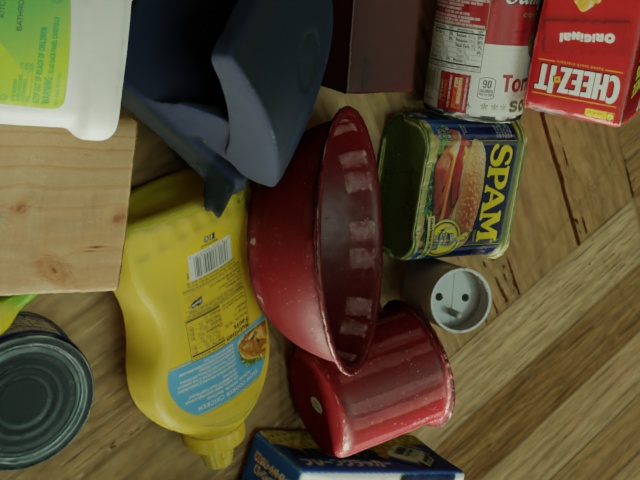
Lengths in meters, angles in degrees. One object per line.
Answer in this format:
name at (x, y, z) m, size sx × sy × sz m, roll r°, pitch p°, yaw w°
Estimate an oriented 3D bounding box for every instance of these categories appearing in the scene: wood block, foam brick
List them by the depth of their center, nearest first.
wood block at (-0.201, -0.028, 0.497) m, size 0.205 × 0.091 × 0.090 m, roll -1°, pitch 109°, yaw -35°
foam brick at (0.025, -0.131, 0.646) m, size 0.052 × 0.051 × 0.078 m, roll -7°, pitch 112°, yaw -33°

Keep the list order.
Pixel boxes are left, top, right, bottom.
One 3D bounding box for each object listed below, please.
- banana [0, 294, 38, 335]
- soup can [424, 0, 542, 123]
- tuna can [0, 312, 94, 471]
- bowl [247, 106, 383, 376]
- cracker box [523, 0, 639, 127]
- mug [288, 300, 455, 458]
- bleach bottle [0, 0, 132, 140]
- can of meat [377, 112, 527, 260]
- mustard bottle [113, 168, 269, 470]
banana at (-0.239, 0.039, 0.527) m, size 0.197 × 0.037 × 0.070 m, roll 0°, pitch 121°, yaw -31°
soup can at (0.106, -0.133, 0.693) m, size 0.068 × 0.069 × 0.102 m, roll -7°, pitch 112°, yaw -34°
tuna can at (-0.172, 0.086, 0.602) m, size 0.086 × 0.034 × 0.086 m, roll -14°, pitch 116°, yaw -31°
bowl at (-0.004, 0.001, 0.646) m, size 0.162 × 0.055 × 0.162 m, roll -1°, pitch 90°, yaw -75°
cracker box at (0.199, -0.193, 0.696) m, size 0.164 × 0.072 × 0.214 m, roll -26°, pitch 128°, yaw -62°
mug at (0.028, 0.085, 0.721) m, size 0.081 × 0.093 × 0.117 m, roll -18°, pitch 88°, yaw -24°
bleach bottle at (-0.203, -0.093, 0.410) m, size 0.250 × 0.068 × 0.103 m, roll -1°, pitch 115°, yaw -25°
can of meat at (0.085, -0.037, 0.726) m, size 0.083 × 0.058 × 0.102 m, roll -3°, pitch 110°, yaw -33°
mustard bottle at (-0.074, 0.058, 0.645) m, size 0.096 × 0.058 × 0.191 m, roll -31°, pitch 125°, yaw -40°
